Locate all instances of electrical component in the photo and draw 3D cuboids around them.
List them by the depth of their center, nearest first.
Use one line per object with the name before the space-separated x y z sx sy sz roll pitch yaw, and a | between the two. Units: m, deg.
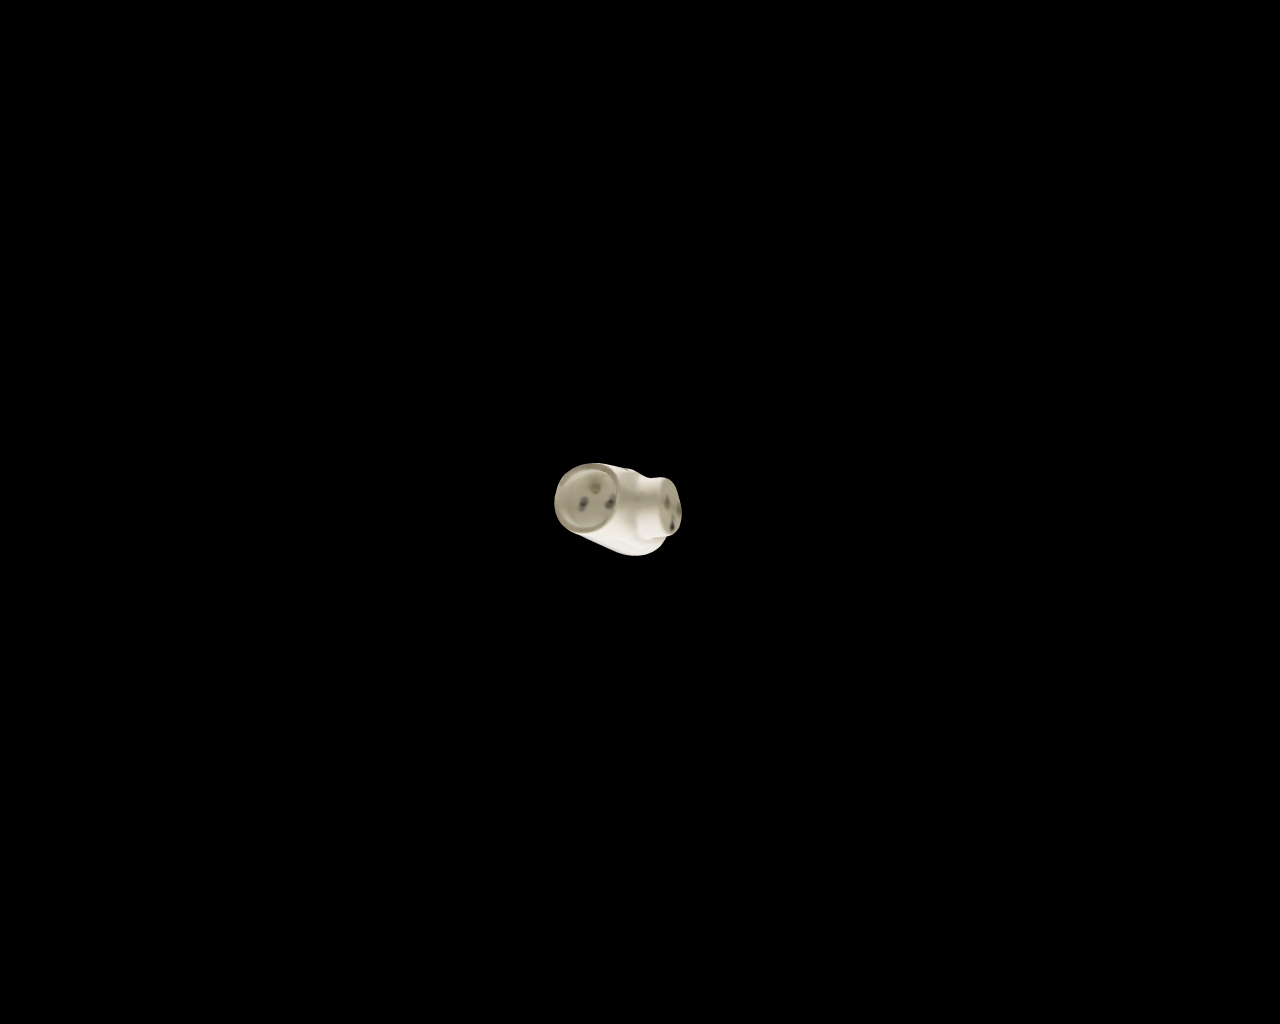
electrical component | 0.001 -0.003 0.650 0.079 0.043 0.077 -6 -15 23
